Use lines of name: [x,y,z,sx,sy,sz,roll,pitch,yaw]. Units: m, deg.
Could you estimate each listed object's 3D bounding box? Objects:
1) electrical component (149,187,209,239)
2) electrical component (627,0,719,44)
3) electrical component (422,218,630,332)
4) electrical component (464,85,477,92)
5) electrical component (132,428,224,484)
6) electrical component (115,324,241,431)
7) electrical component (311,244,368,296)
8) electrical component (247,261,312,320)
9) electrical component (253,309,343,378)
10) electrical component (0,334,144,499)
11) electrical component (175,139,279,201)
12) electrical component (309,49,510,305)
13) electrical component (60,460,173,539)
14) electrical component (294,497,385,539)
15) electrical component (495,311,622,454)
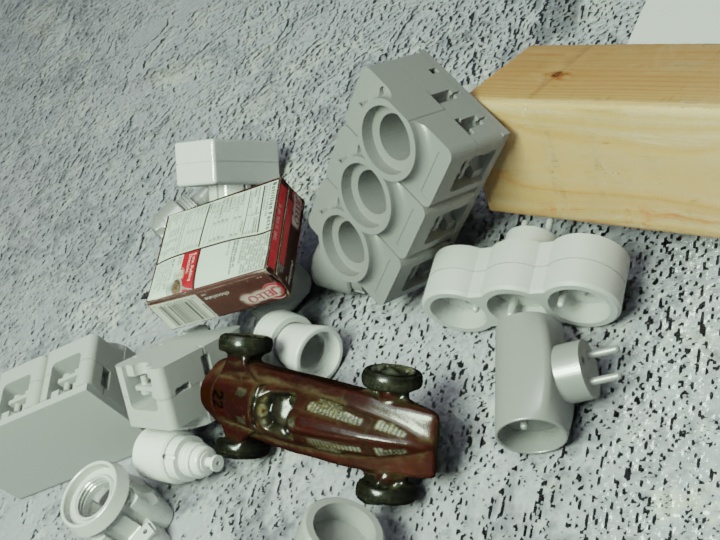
electrical component: [-0.155,-0.048,0.964,0.062,0.043,0.043,-46,41,-7]
electrical component: [0.235,-0.148,0.742,0.100,0.048,0.099,6,60,41]
electrical component: [0.111,-0.005,0.713,0.138,0.052,0.073,-5,53,35]
electrical component: [0.047,-0.101,0.845,0.138,0.052,0.073,-29,42,14]
electrical component: [-0.132,0.137,0.790,0.078,0.040,0.040,1,56,38]
electrical component: [-0.128,0.082,0.800,0.050,0.055,0.089,-1,17,37]
electrical component: [0.000,0.000,0.806,0.078,0.040,0.040,15,65,26]
electrical component: [-0.084,-0.001,0.857,0.053,0.059,0.095,-46,41,-5]
electrical component: [-0.047,0.056,0.790,0.055,0.045,0.045,19,68,46]
electrical component: [-0.242,0.115,0.856,0.150,0.089,0.061,-23,44,21]
electrical component: [-0.114,-0.074,0.939,0.047,0.083,0.075,-1,93,37]
electrical component: [0.025,-0.059,0.732,0.062,0.150,0.089,-23,61,-36]
electrical component: [-0.179,0.174,0.781,0.058,0.057,0.078,-49,41,-7]
electrical component: [-0.010,0.208,0.625,0.138,0.052,0.073,-110,32,-49]
electrical component: [0.120,0.064,0.652,0.079,0.044,0.077,-17,47,27]
